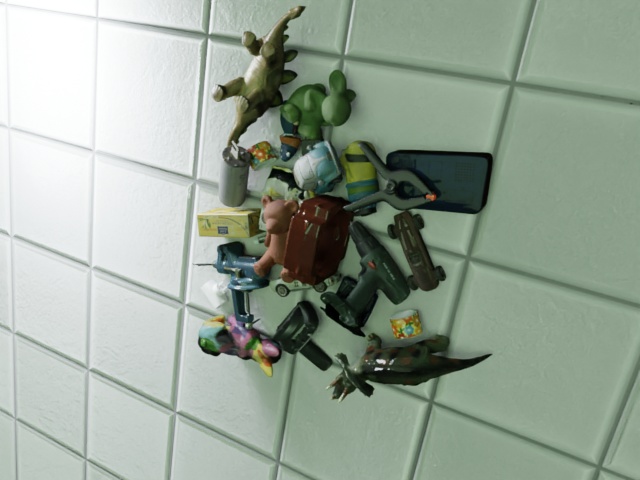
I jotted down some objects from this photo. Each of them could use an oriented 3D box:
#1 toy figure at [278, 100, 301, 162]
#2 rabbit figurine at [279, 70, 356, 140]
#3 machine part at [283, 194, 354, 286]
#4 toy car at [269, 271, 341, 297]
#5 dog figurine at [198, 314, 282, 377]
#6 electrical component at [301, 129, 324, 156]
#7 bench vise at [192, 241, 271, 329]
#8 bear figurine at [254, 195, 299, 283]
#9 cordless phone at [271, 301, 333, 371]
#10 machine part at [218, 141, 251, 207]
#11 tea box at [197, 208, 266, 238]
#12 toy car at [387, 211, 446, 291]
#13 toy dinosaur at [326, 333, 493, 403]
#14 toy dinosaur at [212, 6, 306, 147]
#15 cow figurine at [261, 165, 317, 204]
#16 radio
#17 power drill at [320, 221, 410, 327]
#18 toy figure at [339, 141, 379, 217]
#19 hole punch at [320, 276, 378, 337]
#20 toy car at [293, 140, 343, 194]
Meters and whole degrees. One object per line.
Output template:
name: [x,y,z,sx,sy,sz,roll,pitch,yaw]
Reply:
toy figure: [-0.074,-0.274,1.362,0.058,0.064,0.154,3,108,-5]
rabbit figurine: [0.020,-0.309,1.265,0.159,0.121,0.170,-51,40,-13]
machine part: [-0.003,-0.004,1.312,0.087,0.201,0.201,18,110,23]
toy car: [-0.039,0.111,1.430,0.202,0.073,0.056,-10,98,28]
dog figurine: [-0.214,0.300,1.511,0.219,0.191,0.108,27,107,35]
electrical component: [-0.016,-0.235,1.364,0.063,0.021,0.094,3,103,25]
bench vise: [-0.225,0.129,1.504,0.224,0.129,0.240,0,99,30]
bear figurine: [-0.104,-0.007,1.355,0.120,0.132,0.195,13,137,19]
cordless phone: [-0.025,0.272,1.473,0.184,0.089,0.146,39,116,0]
machine part: [-0.226,-0.164,1.412,0.079,0.079,0.243,39,146,13]
tea box: [-0.241,-0.048,1.478,0.170,0.098,0.068,1,102,27]
toy car: [0.230,0.030,1.294,0.089,0.053,0.202,-20,94,32]
toy dinosaur: [0.194,0.306,1.299,0.405,0.192,0.131,-14,98,29]
toy dinosaur: [-0.155,-0.359,1.300,0.105,0.198,0.471,46,123,10]
cow figurine: [-0.065,-0.126,1.392,0.167,0.068,0.098,26,107,17]
radio: [0.268,-0.135,1.223,0.230,0.073,0.131,7,107,26]
power drill: [0.095,0.092,1.304,0.232,0.207,0.086,48,149,0]
toy figure: [0.103,-0.149,1.296,0.089,0.082,0.180,-12,89,9]
hole punch: [0.080,0.169,1.391,0.142,0.092,0.115,29,143,14]
toy car: [-0.013,-0.167,1.299,0.161,0.103,0.109,132,124,-70]
